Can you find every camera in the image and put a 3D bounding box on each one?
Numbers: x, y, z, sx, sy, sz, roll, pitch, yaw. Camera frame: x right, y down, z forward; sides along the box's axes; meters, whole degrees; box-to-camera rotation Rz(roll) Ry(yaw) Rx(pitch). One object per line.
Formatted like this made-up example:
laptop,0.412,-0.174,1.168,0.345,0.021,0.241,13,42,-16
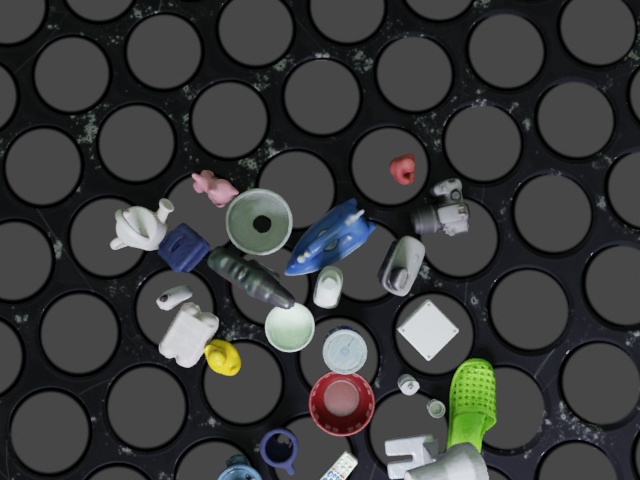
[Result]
camera,0.293,-0.074,1.425,0.137,0.101,0.143,-12,86,0

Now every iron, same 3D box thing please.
iron,0.013,0.005,1.400,0.258,0.141,0.118,-38,86,-2

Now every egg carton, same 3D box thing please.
egg carton,-0.324,0.236,1.421,0.107,0.069,0.150,29,86,3

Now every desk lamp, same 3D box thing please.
desk lamp,0.264,0.529,1.322,0.203,0.213,0.118,-7,85,0

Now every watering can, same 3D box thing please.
watering can,-0.432,-0.037,1.380,0.101,0.194,0.173,32,87,3

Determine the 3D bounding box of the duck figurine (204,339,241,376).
duck figurine,-0.244,0.292,1.408,0.104,0.086,0.077,43,87,4

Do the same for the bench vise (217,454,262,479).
bench vise,-0.166,0.615,1.316,0.121,0.219,0.207,-37,86,-2

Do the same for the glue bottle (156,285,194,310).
glue bottle,-0.358,0.140,1.377,0.078,0.173,0.037,-34,86,-2

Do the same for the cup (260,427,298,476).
cup,-0.089,0.503,1.386,0.091,0.095,0.118,-28,86,-2

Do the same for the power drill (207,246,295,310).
power drill,-0.153,0.093,1.361,0.229,0.208,0.076,30,86,3

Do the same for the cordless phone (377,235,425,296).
cordless phone,0.203,0.059,1.373,0.094,0.185,0.148,21,86,2

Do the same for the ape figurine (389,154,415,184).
ape figurine,0.215,-0.184,1.438,0.076,0.092,0.078,33,87,3

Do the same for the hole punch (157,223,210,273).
hole punch,-0.346,0.020,1.427,0.101,0.091,0.109,40,87,3

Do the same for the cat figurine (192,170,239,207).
cat figurine,-0.263,-0.130,1.425,0.128,0.118,0.067,33,87,3

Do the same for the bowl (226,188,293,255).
bowl,-0.149,-0.042,1.439,0.167,0.074,0.167,0,86,1
